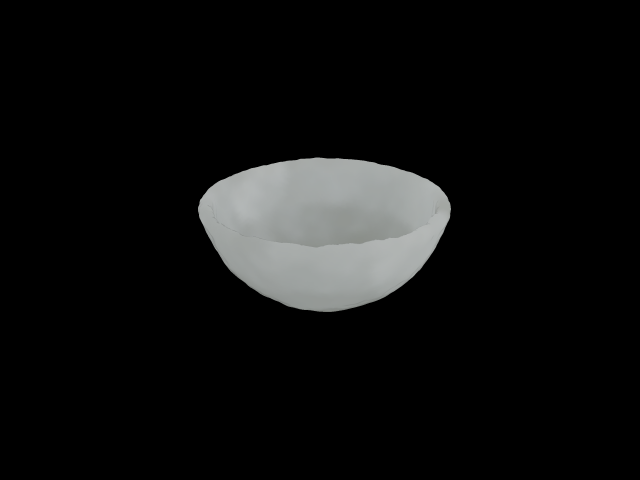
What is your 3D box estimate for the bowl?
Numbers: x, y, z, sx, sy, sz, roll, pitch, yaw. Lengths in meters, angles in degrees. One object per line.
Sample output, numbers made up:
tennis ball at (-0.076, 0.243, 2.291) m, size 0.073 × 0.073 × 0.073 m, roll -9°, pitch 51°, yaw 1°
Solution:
bowl at (0.004, 0.001, 0.400) m, size 0.167 × 0.075 × 0.167 m, roll 0°, pitch 26°, yaw 0°
